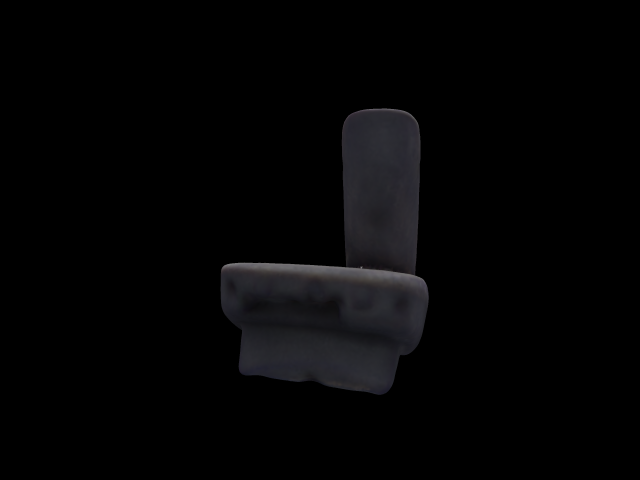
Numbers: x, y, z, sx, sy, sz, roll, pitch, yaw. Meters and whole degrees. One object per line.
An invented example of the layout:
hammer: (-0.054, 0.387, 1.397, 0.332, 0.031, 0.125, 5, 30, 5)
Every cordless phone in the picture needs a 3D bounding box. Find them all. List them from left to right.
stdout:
cordless phone: (0.004, 0.001, 0.400, 0.147, 0.185, 0.094, 2, 18, 7)
